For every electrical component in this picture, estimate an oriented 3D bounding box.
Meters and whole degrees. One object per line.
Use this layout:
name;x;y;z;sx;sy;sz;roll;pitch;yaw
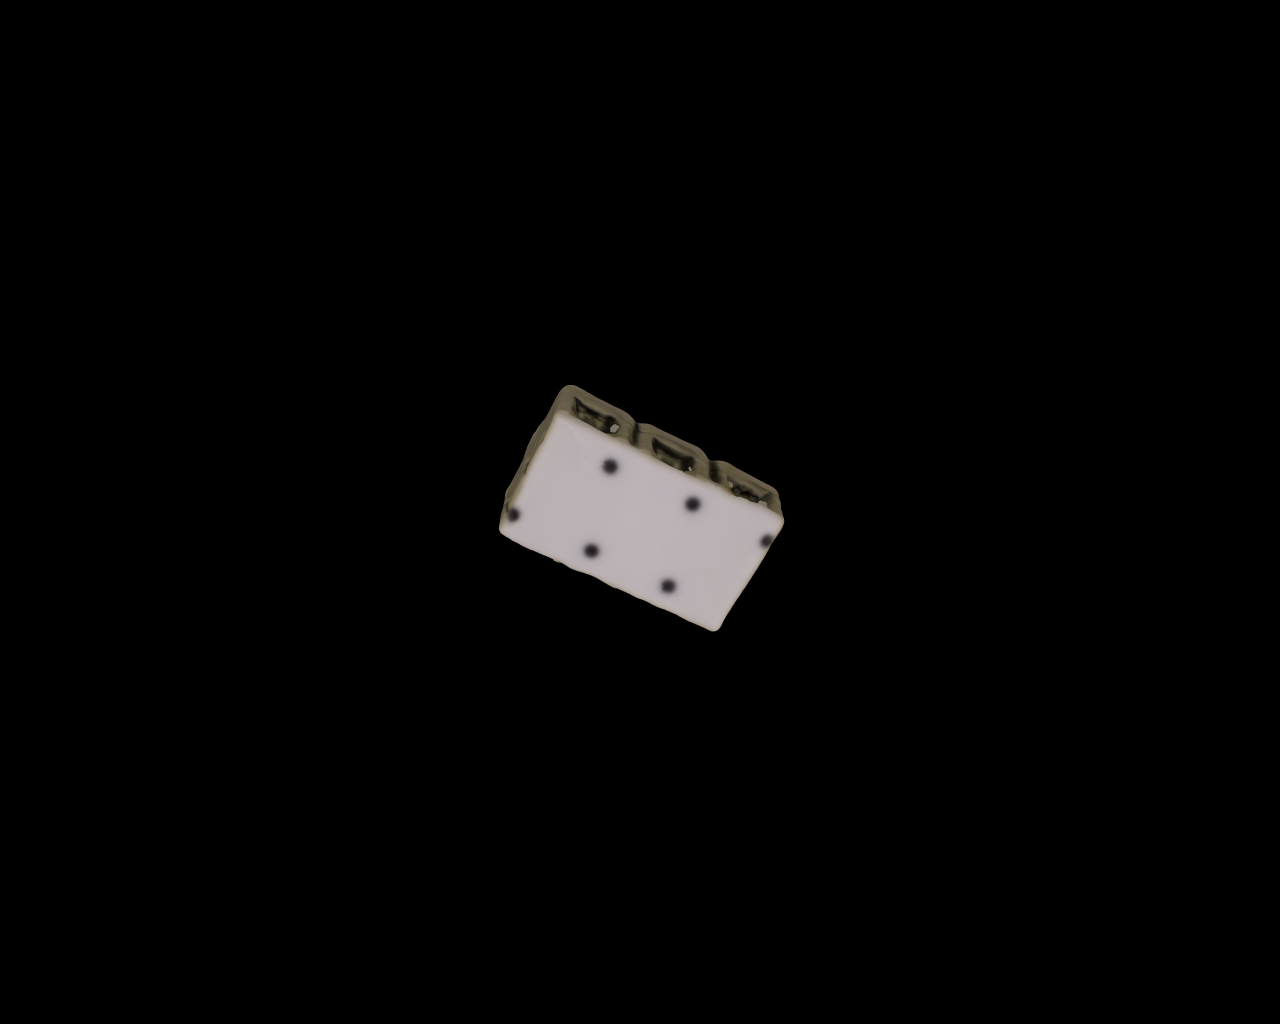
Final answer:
electrical component;0.001;-0.003;0.650;0.150;0.089;0.062;26;21;-11
